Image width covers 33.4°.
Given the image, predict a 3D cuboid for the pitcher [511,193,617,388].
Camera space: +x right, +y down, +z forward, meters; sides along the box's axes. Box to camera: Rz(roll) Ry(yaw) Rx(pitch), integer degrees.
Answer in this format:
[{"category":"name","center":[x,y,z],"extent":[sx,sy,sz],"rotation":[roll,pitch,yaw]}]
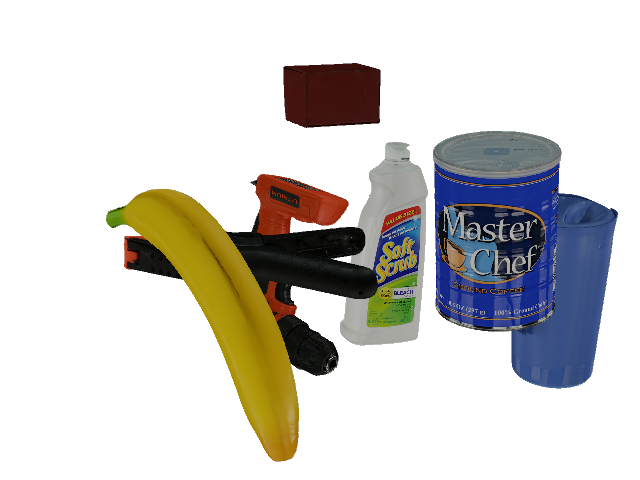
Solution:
[{"category":"pitcher","center":[0.303,0.069,1.402],"extent":[0.149,0.243,0.145],"rotation":[5,21,13]}]

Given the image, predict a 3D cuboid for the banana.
[{"category":"banana","center":[-0.061,0.035,0.632],"extent":[0.037,0.198,0.070],"rotation":[-22,-25,-32]}]

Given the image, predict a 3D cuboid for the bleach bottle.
[{"category":"bleach bottle","center":[0.082,0.002,1.343],"extent":[0.102,0.251,0.068],"rotation":[-3,16,-19]}]

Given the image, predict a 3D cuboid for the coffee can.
[{"category":"coffee can","center":[0.146,-0.010,0.889],"extent":[0.103,0.140,0.103],"rotation":[-3,23,1]}]

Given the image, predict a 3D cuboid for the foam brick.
[{"category":"foam brick","center":[0.011,-0.135,0.990],"extent":[0.078,0.051,0.053],"rotation":[-6,18,-23]}]

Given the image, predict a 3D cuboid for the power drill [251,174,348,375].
[{"category":"power drill","center":[-0.034,0.034,1.143],"extent":[0.185,0.188,0.057],"rotation":[24,10,36]}]

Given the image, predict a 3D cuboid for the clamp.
[{"category":"clamp","center":[-0.053,0.015,0.864],"extent":[0.210,0.036,0.164],"rotation":[1,12,-8]}]
